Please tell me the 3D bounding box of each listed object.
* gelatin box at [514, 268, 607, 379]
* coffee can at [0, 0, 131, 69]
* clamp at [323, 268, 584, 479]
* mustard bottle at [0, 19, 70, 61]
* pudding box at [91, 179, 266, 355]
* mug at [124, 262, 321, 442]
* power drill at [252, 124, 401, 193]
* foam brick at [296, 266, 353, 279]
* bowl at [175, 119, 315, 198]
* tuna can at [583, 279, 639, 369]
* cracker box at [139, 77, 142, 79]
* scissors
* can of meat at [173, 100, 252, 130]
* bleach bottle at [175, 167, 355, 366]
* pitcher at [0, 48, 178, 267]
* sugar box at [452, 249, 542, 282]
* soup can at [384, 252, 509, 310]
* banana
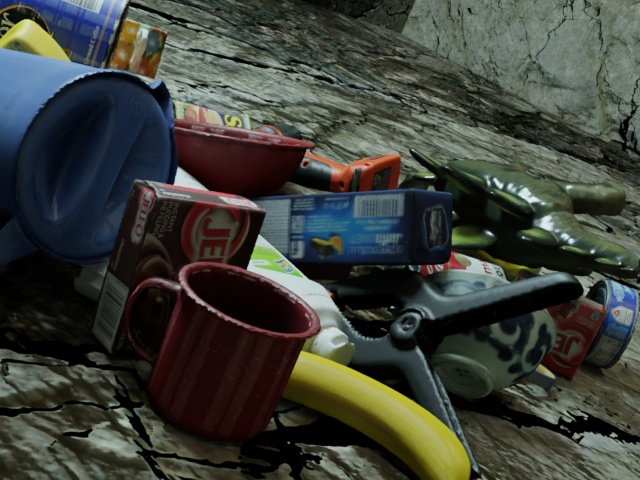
[{"bbox_3d":[0.214,0.079,1.006,0.089,0.073,0.030,26,16,8],"label":"gelatin box"},{"bbox_3d":[-0.253,-0.201,0.966,0.140,0.103,0.103,19,17,-11],"label":"coffee can"},{"bbox_3d":[0.071,0.080,0.790,0.210,0.164,0.036,10,-28,39],"label":"clamp"},{"bbox_3d":[-0.214,-0.098,0.936,0.191,0.096,0.058,43,35,-24],"label":"mustard bottle"},{"bbox_3d":[-0.095,0.021,0.712,0.089,0.113,0.039,7,19,-42],"label":"pudding box"},{"bbox_3d":[-0.068,0.066,0.661,0.117,0.081,0.093,24,16,2],"label":"mug"},{"bbox_3d":[-0.008,-0.086,1.204,0.188,0.057,0.184,14,20,21],"label":"power drill"},{"bbox_3d":[-0.007,0.001,0.995,0.078,0.053,0.051,4,25,-46],"label":"foam brick"},{"bbox_3d":[-0.088,-0.073,0.974,0.162,0.055,0.162,9,9,-2],"label":"bowl"},{"bbox_3d":[0.283,0.083,1.064,0.033,0.086,0.086,21,17,-3],"label":"tuna can"},{"bbox_3d":[-0.266,-0.138,1.055,0.213,0.072,0.164,13,19,-29],"label":"cracker box"},{"bbox_3d":[0.122,0.071,0.947,0.201,0.016,0.096,34,7,-8],"label":"scissors"},{"bbox_3d":[-0.115,-0.089,1.081,0.083,0.058,0.102,10,48,-29],"label":"can of meat"},{"bbox_3d":[-0.074,0.022,0.829,0.251,0.068,0.102,37,22,34],"label":"bleach bottle"},{"bbox_3d":[-0.235,-0.071,0.771,0.243,0.145,0.148,20,13,38],"label":"pitcher"},{"bbox_3d":[0.152,0.007,1.200,0.176,0.048,0.093,35,21,32],"label":"sugar box"},{"bbox_3d":[0.117,0.044,1.001,0.102,0.068,0.068,16,18,-23],"label":"soup can"},{"bbox_3d":[0.026,0.115,0.711,0.198,0.037,0.069,29,17,21],"label":"banana"}]
